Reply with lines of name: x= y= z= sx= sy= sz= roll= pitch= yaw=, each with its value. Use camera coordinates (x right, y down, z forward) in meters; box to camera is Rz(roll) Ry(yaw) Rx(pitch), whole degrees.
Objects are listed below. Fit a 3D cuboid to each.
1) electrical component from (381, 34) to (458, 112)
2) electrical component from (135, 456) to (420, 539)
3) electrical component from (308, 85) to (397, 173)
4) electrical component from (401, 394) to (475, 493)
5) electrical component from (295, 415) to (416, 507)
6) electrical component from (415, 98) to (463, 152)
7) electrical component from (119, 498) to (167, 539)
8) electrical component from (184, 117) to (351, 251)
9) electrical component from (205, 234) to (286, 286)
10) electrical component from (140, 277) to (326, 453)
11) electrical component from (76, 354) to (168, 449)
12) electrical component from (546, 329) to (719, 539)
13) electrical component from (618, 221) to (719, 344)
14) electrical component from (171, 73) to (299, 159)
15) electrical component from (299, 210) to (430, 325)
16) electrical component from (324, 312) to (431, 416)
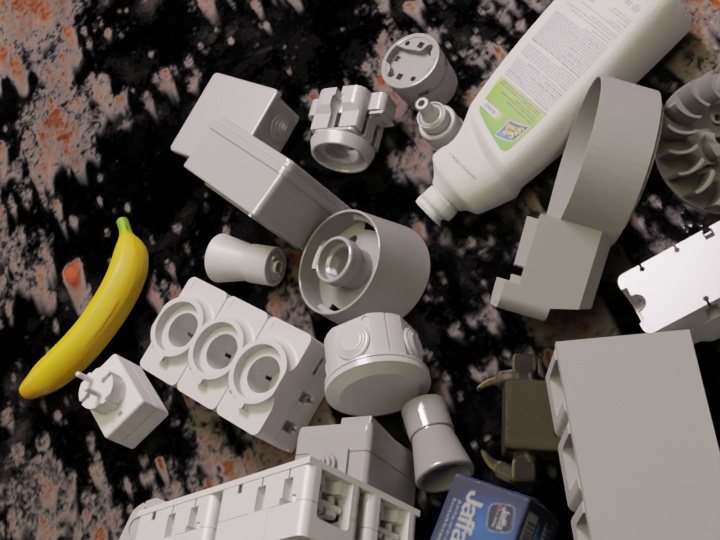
electrical component: x=0.054 y=-0.170 z=0.938 sx=0.055 sy=0.047 sz=0.055 roll=-14 pitch=60 yaw=25
electrical component: x=-0.064 y=0.196 z=0.749 sx=0.186 sy=0.105 sz=0.060 roll=-25 pitch=45 yaw=38
electrical component: x=-0.011 y=-0.122 z=0.946 sx=0.078 sy=0.058 sz=0.057 roll=-1 pitch=63 yaw=30
electrical component: x=0.054 y=0.125 z=0.792 sx=0.044 sy=0.044 sz=0.065 roll=-29 pitch=50 yaw=15
electrical component: x=-0.005 y=0.144 z=0.782 sx=0.062 sy=0.096 sz=0.061 roll=-9 pitch=59 yaw=27
electrical component: x=0.064 y=-0.123 z=0.898 sx=0.035 sy=0.061 sz=0.035 roll=-14 pitch=60 yaw=25
electrical component: x=-0.150 y=0.223 z=0.857 sx=0.080 sy=0.051 sz=0.080 roll=-14 pitch=60 yaw=25
electrical component: x=-0.077 y=-0.068 z=0.926 sx=0.109 sy=0.109 sz=0.056 roll=35 pitch=89 yaw=38
electrical component: x=-0.098 y=-0.007 z=0.950 sx=0.065 sy=0.044 sz=0.044 roll=9 pitch=71 yaw=29
electrical component: x=-0.103 y=0.075 z=0.897 sx=0.150 sy=0.062 sz=0.089 roll=23 pitch=80 yaw=37
electrical component: x=-0.219 y=0.109 z=0.939 sx=0.047 sy=0.077 sz=0.065 roll=-44 pitch=52 yaw=4
electrical component: x=0.178 y=0.122 z=0.690 sx=0.089 sy=0.061 sz=0.150 roll=-5 pitch=63 yaw=-1
electrical component: x=0.232 y=0.014 z=0.732 sx=0.089 sy=0.056 sz=0.050 roll=-30 pitch=54 yaw=14
electrical component: x=-0.116 y=-0.130 z=1.017 sx=0.100 sy=0.048 sz=0.099 roll=22 pitch=78 yaw=37
electrical component: x=0.000 y=0.000 z=0.888 sx=0.099 sy=0.064 sz=0.099 roll=-19 pitch=60 yaw=37
electrical component: x=0.011 y=0.074 z=0.820 sx=0.080 sy=0.080 sz=0.051 roll=-24 pitch=51 yaw=19
